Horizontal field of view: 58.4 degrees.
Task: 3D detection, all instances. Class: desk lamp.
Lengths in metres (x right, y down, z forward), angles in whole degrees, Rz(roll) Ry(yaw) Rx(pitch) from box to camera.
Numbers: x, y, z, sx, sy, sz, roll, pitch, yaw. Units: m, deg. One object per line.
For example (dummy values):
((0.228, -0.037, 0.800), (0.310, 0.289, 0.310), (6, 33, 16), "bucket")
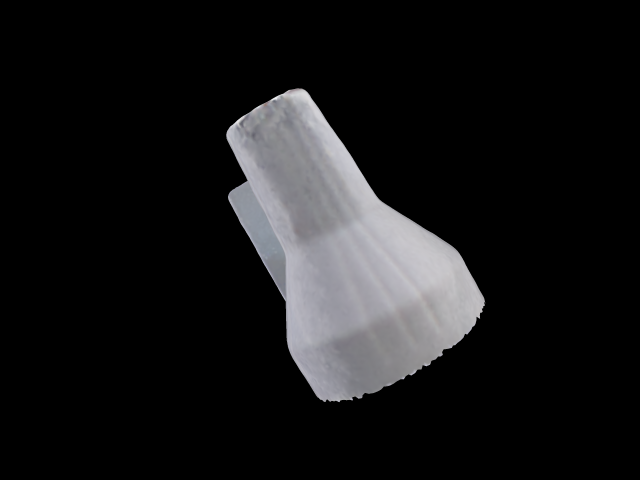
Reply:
((0.004, 0.001, 0.400), (0.118, 0.213, 0.203), (-31, 78, -7), "desk lamp")
